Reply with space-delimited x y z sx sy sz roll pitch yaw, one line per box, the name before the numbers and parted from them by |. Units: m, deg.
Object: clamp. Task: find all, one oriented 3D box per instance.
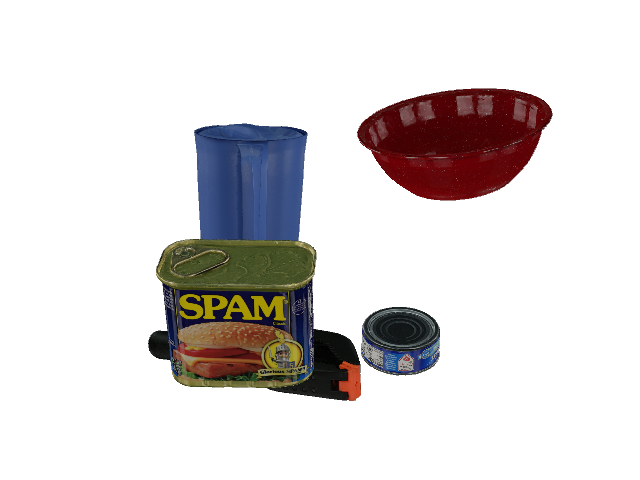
clamp | -0.029 0.093 0.951 0.210 0.036 0.164 13 24 43

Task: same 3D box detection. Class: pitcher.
pitcher | -0.084 -0.015 1.274 0.145 0.243 0.148 12 17 38

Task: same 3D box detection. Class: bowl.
bowl | 0.115 -0.077 0.897 0.162 0.055 0.162 -9 25 4

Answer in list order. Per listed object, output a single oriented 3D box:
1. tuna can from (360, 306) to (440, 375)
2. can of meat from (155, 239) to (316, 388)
tuna can | 0.087 0.107 1.156 0.086 0.034 0.086 0 29 0
can of meat | -0.053 0.049 0.706 0.102 0.084 0.057 1 29 3
